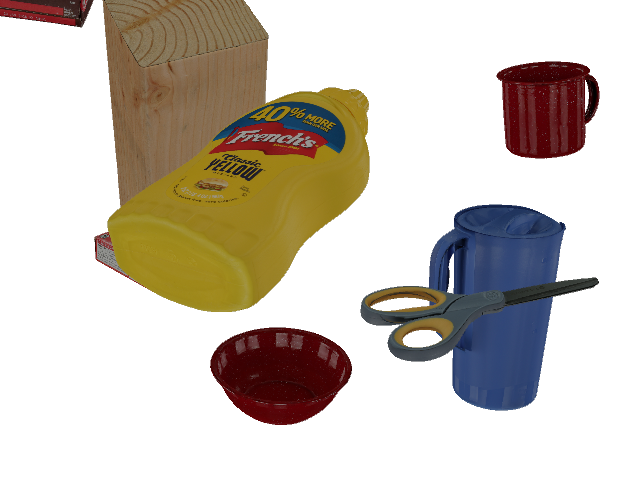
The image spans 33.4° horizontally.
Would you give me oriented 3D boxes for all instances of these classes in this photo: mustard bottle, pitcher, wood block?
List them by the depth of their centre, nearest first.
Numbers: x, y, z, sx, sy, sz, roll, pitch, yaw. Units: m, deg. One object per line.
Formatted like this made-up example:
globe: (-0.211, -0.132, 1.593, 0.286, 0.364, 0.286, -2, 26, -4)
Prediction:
mustard bottle: (-0.027, -0.037, 0.615, 0.096, 0.058, 0.191, 14, 40, 30)
wood block: (-0.098, -0.079, 0.780, 0.090, 0.206, 0.090, -16, 50, -19)
pitcher: (0.216, 0.085, 1.326, 0.149, 0.243, 0.144, 7, 19, 15)

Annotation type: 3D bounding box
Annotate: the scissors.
scissors: (0.134, 0.061, 0.860, 0.201, 0.016, 0.096, -2, 34, 1)

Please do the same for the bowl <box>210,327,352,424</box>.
bowl: (-0.046, 0.163, 1.227, 0.162, 0.055, 0.162, 2, 26, -1)

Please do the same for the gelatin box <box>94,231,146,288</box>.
gelatin box: (-0.167, 0.011, 1.052, 0.089, 0.030, 0.073, 25, 32, 30)

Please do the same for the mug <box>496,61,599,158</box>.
mug: (0.240, -0.137, 1.103, 0.117, 0.081, 0.093, -18, 24, -27)

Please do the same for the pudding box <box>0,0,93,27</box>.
pudding box: (-0.234, -0.225, 0.898, 0.090, 0.039, 0.113, 8, 36, -5)
